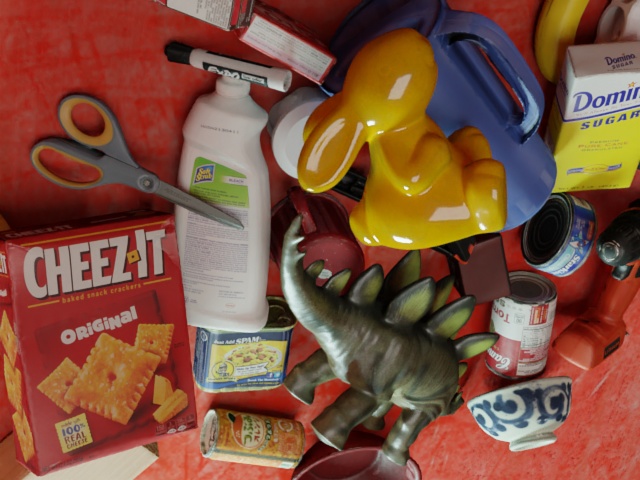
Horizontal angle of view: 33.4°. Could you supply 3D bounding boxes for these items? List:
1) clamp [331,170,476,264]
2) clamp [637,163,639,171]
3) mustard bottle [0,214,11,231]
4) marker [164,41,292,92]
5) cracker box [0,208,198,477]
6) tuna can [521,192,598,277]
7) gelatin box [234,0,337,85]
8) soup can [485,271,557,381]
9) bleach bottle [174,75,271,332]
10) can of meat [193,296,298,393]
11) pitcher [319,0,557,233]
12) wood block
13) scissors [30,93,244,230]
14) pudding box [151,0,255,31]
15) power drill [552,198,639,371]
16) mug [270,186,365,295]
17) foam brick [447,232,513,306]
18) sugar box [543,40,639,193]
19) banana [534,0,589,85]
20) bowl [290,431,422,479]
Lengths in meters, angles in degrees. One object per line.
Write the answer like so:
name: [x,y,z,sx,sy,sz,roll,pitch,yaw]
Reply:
clamp: [0.091,-0.030,1.026,0.171,0.120,0.039,29,81,-19]
clamp: [0.361,-0.150,1.065,0.164,0.036,0.210,-12,132,-40]
mustard bottle: [-0.286,0.047,1.004,0.096,0.058,0.191,-45,122,4]
marker: [-0.082,-0.153,0.932,0.121,0.020,0.020,17,120,19]
cracker box: [-0.205,0.089,0.978,0.163,0.072,0.214,-11,102,-32]
tuna can: [0.247,-0.007,1.111,0.033,0.086,0.086,18,113,-23]
gelatin box: [-0.035,-0.179,0.936,0.089,0.073,0.030,24,109,-26]
soup can: [0.221,0.094,1.172,0.068,0.068,0.102,-5,120,-13]
bleach bottle: [-0.085,-0.037,1.007,0.102,0.068,0.251,7,116,-4]
can of meat: [-0.079,0.108,1.101,0.102,0.057,0.084,-1,121,-16]
pitcher: [0.126,-0.115,0.983,0.145,0.149,0.242,-42,125,8]
wood block: [-0.274,0.237,1.101,0.206,0.090,0.090,-41,122,10]
scissors: [-0.159,-0.073,0.962,0.201,0.016,0.096,11,107,0]
pudding box: [-0.102,-0.231,0.870,0.114,0.039,0.090,24,117,20]
power drill: [0.315,0.046,1.133,0.184,0.057,0.188,-21,139,-49]
mug: [-0.007,0.001,1.044,0.093,0.081,0.117,-19,123,-5]
foam brick: [0.164,0.022,1.124,0.051,0.053,0.078,-20,121,-4]
sugar box: [0.272,-0.115,1.032,0.093,0.048,0.176,-5,148,-2]
banana: [0.249,-0.231,1.011,0.069,0.037,0.198,6,117,-25]
bowl: [0.032,0.268,1.217,0.162,0.055,0.162,-8,132,-9]
